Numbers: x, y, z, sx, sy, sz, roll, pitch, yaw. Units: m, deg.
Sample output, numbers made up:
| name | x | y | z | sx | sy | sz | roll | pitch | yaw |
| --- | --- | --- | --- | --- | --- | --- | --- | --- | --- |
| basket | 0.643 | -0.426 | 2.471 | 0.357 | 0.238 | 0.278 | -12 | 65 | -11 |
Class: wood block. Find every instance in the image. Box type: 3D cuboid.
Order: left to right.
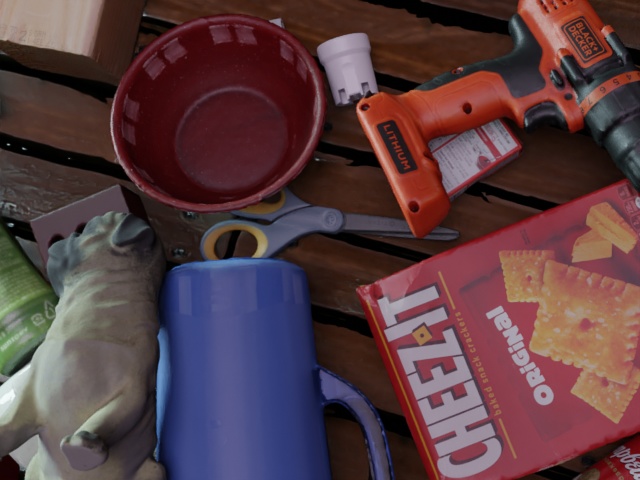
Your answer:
| name | x | y | z | sx | sy | sz | roll | pitch | yaw |
| --- | --- | --- | --- | --- | --- | --- | --- | --- | --- |
| wood block | -0.180 | -0.236 | 0.825 | 0.090 | 0.090 | 0.206 | 12 | 85 | 9 |

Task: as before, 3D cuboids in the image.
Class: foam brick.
| name | x | y | z | sx | sy | sz | roll | pitch | yaw |
| --- | --- | --- | --- | --- | --- | --- | --- | --- | --- |
| foam brick | -0.172 | -0.002 | 0.817 | 0.078 | 0.051 | 0.053 | -23 | 80 | 6 |

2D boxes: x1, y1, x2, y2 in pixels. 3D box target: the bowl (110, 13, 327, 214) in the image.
| name | x | y | z | sx | sy | sz | roll | pitch | yaw |
| --- | --- | --- | --- | --- | --- | --- | --- | --- | --- |
| bowl | -0.072 | -0.086 | 0.800 | 0.162 | 0.055 | 0.162 | -2 | 70 | 7 |

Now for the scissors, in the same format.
| name | x | y | z | sx | sy | sz | roll | pitch | yaw |
| --- | --- | --- | --- | --- | --- | --- | --- | --- | --- |
| scissors | -0.005 | 0.001 | 0.808 | 0.202 | 0.016 | 0.096 | 22 | 85 | 11 |

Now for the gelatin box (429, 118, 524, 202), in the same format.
| name | x | y | z | sx | sy | sz | roll | pitch | yaw |
| --- | --- | --- | --- | --- | --- | --- | --- | --- | --- |
| gelatin box | 0.095 | -0.071 | 0.795 | 0.089 | 0.030 | 0.073 | -34 | 78 | 2 |

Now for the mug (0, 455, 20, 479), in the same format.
| name | x | y | z | sx | sy | sz | roll | pitch | yaw |
| --- | --- | --- | --- | --- | --- | --- | --- | --- | --- |
| mug | -0.278 | 0.157 | 0.805 | 0.081 | 0.093 | 0.117 | -12 | 46 | 2 |

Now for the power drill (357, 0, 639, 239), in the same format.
| name | x | y | z | sx | sy | sz | roll | pitch | yaw |
| --- | --- | --- | --- | --- | --- | --- | --- | --- | --- |
| power drill | 0.133 | -0.075 | 0.731 | 0.187 | 0.057 | 0.184 | -26 | 63 | 2 |

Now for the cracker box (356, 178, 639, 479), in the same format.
| name | x | y | z | sx | sy | sz | roll | pitch | yaw |
| --- | --- | --- | --- | --- | --- | --- | --- | --- | --- |
| cracker box | 0.153 | 0.070 | 0.748 | 0.214 | 0.072 | 0.164 | -22 | 80 | 6 |

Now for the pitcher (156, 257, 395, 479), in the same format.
| name | x | y | z | sx | sy | sz | roll | pitch | yaw |
| --- | --- | --- | --- | --- | --- | --- | --- | --- | --- |
| pitcher | -0.044 | 0.138 | 0.748 | 0.145 | 0.148 | 0.243 | -16 | 74 | 50 |

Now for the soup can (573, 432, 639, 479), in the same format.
| name | x | y | z | sx | sy | sz | roll | pitch | yaw |
| --- | --- | --- | --- | --- | --- | --- | --- | --- | --- |
| soup can | 0.200 | 0.187 | 0.730 | 0.102 | 0.068 | 0.068 | -36 | 80 | 3 |

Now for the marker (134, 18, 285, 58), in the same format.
| name | x | y | z | sx | sy | sz | roll | pitch | yaw |
| --- | --- | --- | --- | --- | --- | --- | --- | --- | --- |
| marker | -0.087 | -0.153 | 0.837 | 0.121 | 0.020 | 0.020 | -10 | 82 | 7 |
